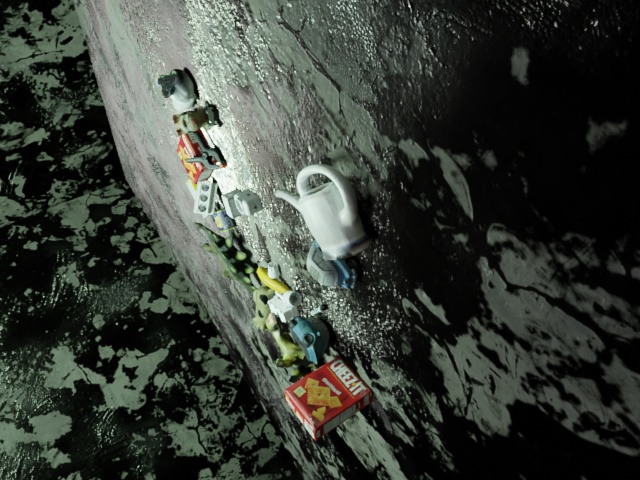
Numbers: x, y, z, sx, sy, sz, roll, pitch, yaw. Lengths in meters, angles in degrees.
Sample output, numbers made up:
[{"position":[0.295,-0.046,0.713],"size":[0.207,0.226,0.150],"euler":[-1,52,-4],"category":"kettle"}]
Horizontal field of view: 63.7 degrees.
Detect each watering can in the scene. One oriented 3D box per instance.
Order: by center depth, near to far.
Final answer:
[{"position":[0.004,-0.060,1.191],"size":[0.105,0.223,0.346],"euler":[-28,7,-23],"category":"watering can"}]

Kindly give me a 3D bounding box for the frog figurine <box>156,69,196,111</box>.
[{"position":[-0.470,-0.505,1.768],"size":[0.139,0.122,0.158],"euler":[38,3,30],"category":"frog figurine"}]

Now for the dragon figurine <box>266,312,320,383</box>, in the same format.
[{"position":[-0.077,0.424,1.885],"size":[0.122,0.404,0.247],"euler":[-34,28,0],"category":"dragon figurine"}]
